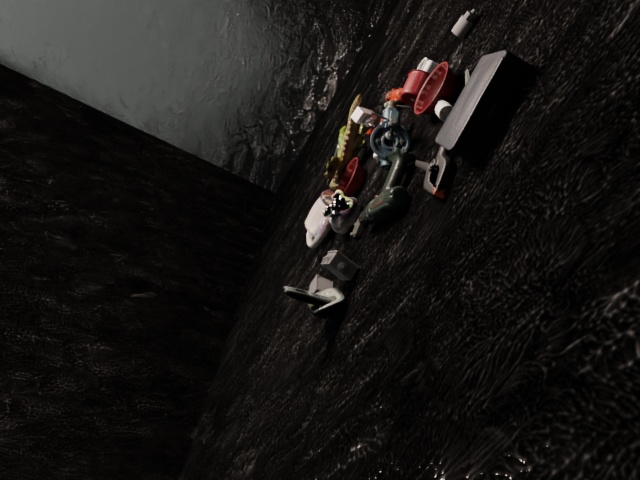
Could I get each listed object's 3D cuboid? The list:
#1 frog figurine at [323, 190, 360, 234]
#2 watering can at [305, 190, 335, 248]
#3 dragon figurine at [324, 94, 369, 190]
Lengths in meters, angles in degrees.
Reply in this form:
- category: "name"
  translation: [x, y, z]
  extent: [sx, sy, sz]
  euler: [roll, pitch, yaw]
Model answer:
- category: "frog figurine"
  translation: [0.082, -0.080, 1.761]
  extent: [0.156, 0.122, 0.140]
  euler: [67, -153, -56]
- category: "watering can"
  translation: [0.006, -0.102, 2.023]
  extent: [0.221, 0.103, 0.354]
  euler: [-58, 14, 21]
- category: "dragon figurine"
  translation: [0.087, -0.332, 1.940]
  extent: [0.401, 0.122, 0.248]
  euler: [90, -157, -57]
